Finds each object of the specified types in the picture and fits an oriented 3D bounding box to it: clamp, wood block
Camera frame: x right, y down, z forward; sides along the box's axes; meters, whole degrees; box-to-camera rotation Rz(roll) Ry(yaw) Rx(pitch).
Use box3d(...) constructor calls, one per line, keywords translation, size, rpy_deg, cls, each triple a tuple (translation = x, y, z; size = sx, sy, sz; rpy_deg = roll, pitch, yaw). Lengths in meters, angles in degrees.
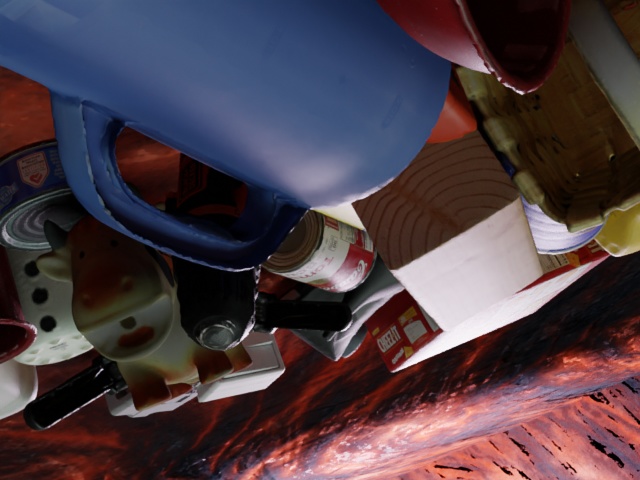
box3d(translation=(-0.060, 0.062, 0.927), size=(0.120, 0.039, 0.172), rpy_deg=(14, 169, -24), cls="clamp")
box3d(translation=(0.085, -0.013, 0.728), size=(0.090, 0.091, 0.206), rpy_deg=(-31, 160, 6), cls="wood block")
box3d(translation=(-0.170, 0.110, 0.938), size=(0.164, 0.036, 0.210), rpy_deg=(-28, 180, -8), cls="clamp")

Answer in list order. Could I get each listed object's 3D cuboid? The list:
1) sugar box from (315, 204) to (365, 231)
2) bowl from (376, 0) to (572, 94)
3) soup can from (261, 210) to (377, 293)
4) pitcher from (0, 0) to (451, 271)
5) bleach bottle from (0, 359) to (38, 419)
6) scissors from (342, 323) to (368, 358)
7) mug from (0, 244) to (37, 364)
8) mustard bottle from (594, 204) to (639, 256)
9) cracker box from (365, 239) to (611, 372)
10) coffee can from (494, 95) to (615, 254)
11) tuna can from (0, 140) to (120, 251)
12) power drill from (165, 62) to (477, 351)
box3d(translation=(0.045, -0.050, 0.788), size=(0.093, 0.048, 0.176), rpy_deg=(-29, 158, 19), cls="sugar box")
box3d(translation=(0.055, -0.139, 0.440), size=(0.055, 0.162, 0.161), rpy_deg=(-2, 172, 31), cls="bowl")
box3d(translation=(-0.006, 0.001, 0.841), size=(0.069, 0.068, 0.102), rpy_deg=(-28, 159, 19), cls="soup can")
box3d(translation=(-0.057, -0.090, 0.440), size=(0.145, 0.149, 0.242), rpy_deg=(-30, 155, 24), cls="pitcher")
box3d(translation=(-0.296, 0.079, 0.767), size=(0.102, 0.068, 0.251), rpy_deg=(-22, 158, -2), cls="bleach bottle")
box3d(translation=(0.033, 0.085, 1.165), size=(0.096, 0.016, 0.202), rpy_deg=(-58, -174, -3), cls="scissors")
box3d(translation=(-0.237, 0.032, 0.665), size=(0.093, 0.081, 0.117), rpy_deg=(-22, 161, 5), cls="mug")
box3d(translation=(0.283, -0.065, 0.914), size=(0.058, 0.096, 0.192), rpy_deg=(-15, 160, -16), cls="mustard bottle")
box3d(translation=(0.173, 0.048, 1.111), size=(0.213, 0.072, 0.164), rpy_deg=(-19, 163, -30), cls="cracker box")
box3d(translation=(0.183, -0.059, 0.819), size=(0.103, 0.103, 0.140), rpy_deg=(-20, 161, -2), cls="coffee can")
box3d(translation=(-0.163, -0.026, 0.659), size=(0.086, 0.034, 0.086), rpy_deg=(-18, 161, -7), cls="tuna can")
box3d(translation=(-0.008, -0.042, 0.593), size=(0.188, 0.184, 0.057), rpy_deg=(-33, 126, 19), cls="power drill")
